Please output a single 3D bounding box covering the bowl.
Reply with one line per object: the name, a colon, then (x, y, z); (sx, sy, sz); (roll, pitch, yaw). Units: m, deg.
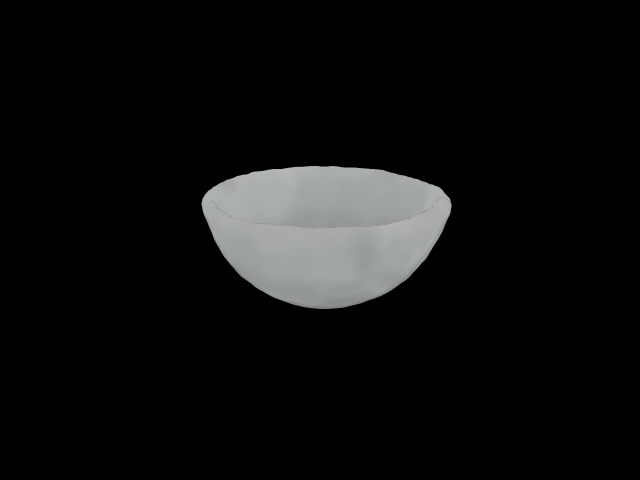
bowl: (0.004, 0.001, 0.400); (0.167, 0.075, 0.167); (0, 20, 0)
